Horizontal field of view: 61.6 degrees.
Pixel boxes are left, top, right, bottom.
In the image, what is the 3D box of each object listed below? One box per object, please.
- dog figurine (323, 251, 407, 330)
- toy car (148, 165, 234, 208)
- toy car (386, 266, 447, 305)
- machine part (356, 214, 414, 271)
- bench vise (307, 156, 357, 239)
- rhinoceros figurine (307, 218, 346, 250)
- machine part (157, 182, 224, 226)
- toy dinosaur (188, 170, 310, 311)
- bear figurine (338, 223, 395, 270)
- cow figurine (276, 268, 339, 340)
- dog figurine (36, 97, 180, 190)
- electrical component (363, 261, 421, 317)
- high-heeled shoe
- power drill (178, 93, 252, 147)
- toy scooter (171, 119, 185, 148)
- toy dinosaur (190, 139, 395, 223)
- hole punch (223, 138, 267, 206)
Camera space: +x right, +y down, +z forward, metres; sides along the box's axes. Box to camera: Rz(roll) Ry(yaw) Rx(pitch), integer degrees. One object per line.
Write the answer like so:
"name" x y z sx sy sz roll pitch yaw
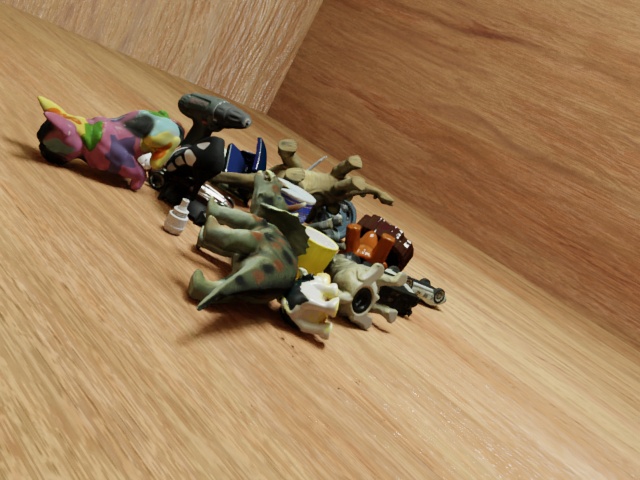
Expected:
"dog figurine" 0.043 0.079 1.025 0.172 0.121 0.191 20 2 -45
"toy car" -0.262 -0.102 1.123 0.202 0.053 0.089 27 11 -4
"toy car" 0.229 0.115 1.315 0.201 0.056 0.074 22 9 -33
"machine part" 0.168 0.007 1.415 0.179 0.056 0.179 38 -17 14
"bench vise" 0.017 -0.089 1.401 0.223 0.129 0.241 62 1 -11
"rhinoceros figurine" -0.002 -0.004 1.187 0.112 0.073 0.190 -11 2 11
"machine part" -0.246 -0.064 1.050 0.139 0.039 0.084 32 22 3
"toy dinosaur" -0.095 0.025 0.831 0.192 0.131 0.405 12 27 -14
"bear figurine" 0.116 0.017 1.293 0.120 0.131 0.196 20 19 9
"cow figurine" -0.023 0.093 0.870 0.098 0.068 0.167 15 14 -6
"dog figurine" -0.386 -0.194 0.961 0.219 0.191 0.109 37 10 -49
"electrical component" 0.132 0.103 1.158 0.134 0.058 0.115 22 13 -24
"high-heeled shoe" -0.239 -0.180 1.058 0.086 0.145 0.249 13 28 -29
"power drill" -0.274 -0.238 1.266 0.232 0.207 0.086 35 21 33
"toy scooter" -0.411 -0.243 1.231 0.184 0.075 0.135 -18 29 -32
"toy dinosaur" -0.065 -0.118 1.188 0.471 0.198 0.105 11 58 -9
"hole punch" -0.163 -0.171 1.293 0.115 0.092 0.142 51 33 -50
